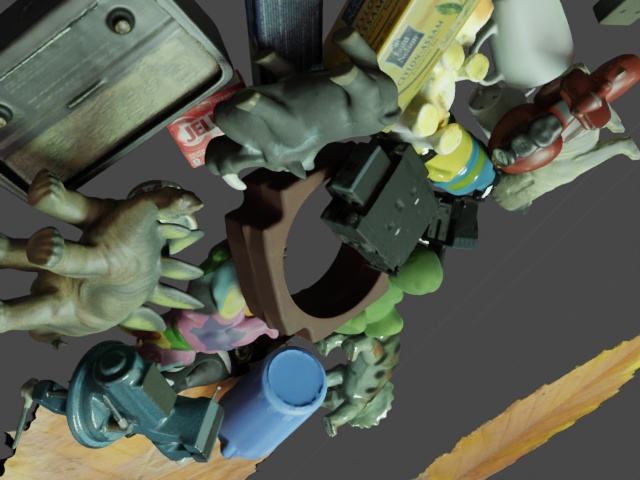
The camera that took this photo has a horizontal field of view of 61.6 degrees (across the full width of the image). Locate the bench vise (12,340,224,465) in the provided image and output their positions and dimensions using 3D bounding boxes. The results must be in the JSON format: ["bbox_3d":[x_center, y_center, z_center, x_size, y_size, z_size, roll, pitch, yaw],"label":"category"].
[{"bbox_3d":[-0.246,0.200,0.650,0.241,0.129,0.223,-1,147,17],"label":"bench vise"}]

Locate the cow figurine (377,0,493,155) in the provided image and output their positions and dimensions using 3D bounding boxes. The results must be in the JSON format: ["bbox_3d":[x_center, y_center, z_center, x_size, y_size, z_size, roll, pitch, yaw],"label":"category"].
[{"bbox_3d":[0.117,-0.179,0.561,0.068,0.098,0.167,19,92,-38],"label":"cow figurine"}]

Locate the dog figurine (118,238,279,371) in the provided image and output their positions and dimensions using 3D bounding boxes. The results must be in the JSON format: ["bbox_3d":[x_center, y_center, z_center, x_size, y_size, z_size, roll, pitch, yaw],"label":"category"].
[{"bbox_3d":[-0.172,0.099,0.715,0.219,0.109,0.191,-18,142,-4],"label":"dog figurine"}]

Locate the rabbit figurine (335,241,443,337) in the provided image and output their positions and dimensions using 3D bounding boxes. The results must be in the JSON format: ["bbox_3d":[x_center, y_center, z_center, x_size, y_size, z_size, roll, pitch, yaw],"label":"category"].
[{"bbox_3d":[0.102,0.049,0.755,0.121,0.159,0.170,23,144,-34],"label":"rabbit figurine"}]

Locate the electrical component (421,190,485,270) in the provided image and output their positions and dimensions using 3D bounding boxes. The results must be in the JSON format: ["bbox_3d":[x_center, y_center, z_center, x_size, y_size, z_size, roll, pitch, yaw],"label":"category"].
[{"bbox_3d":[0.184,-0.009,0.762,0.048,0.075,0.119,3,96,-30],"label":"electrical component"}]

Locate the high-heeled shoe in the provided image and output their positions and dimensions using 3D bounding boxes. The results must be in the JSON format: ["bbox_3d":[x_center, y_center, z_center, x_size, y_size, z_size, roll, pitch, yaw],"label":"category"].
[{"bbox_3d":[-0.197,0.229,0.815,0.248,0.145,0.086,15,128,-37],"label":"high-heeled shoe"}]

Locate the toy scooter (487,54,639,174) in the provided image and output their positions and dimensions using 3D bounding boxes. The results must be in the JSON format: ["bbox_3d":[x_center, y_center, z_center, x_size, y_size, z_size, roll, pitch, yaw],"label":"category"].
[{"bbox_3d":[0.254,-0.129,0.577,0.184,0.075,0.135,-37,180,35],"label":"toy scooter"}]

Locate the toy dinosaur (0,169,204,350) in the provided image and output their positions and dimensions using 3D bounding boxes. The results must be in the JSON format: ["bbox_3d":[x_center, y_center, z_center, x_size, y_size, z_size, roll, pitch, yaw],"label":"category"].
[{"bbox_3d":[-0.238,0.049,0.551,0.198,0.105,0.471,16,150,-41],"label":"toy dinosaur"}]

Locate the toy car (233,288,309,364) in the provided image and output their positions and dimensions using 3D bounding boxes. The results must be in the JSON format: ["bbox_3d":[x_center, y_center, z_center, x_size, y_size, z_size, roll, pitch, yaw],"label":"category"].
[{"bbox_3d":[-0.056,0.134,0.856,0.202,0.053,0.089,-38,160,19],"label":"toy car"}]

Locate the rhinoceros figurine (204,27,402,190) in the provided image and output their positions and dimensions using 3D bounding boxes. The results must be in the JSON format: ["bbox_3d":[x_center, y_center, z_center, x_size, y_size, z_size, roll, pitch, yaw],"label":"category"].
[{"bbox_3d":[-0.024,-0.108,0.478,0.190,0.073,0.112,-16,140,22],"label":"rhinoceros figurine"}]

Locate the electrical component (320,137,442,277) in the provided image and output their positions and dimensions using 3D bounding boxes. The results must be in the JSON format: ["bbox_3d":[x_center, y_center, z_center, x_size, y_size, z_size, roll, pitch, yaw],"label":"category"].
[{"bbox_3d":[0.065,-0.041,0.577,0.134,0.058,0.115,43,72,-43],"label":"electrical component"}]

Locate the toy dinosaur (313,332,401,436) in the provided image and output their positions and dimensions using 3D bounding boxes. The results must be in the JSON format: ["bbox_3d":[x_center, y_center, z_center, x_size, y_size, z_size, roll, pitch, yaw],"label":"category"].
[{"bbox_3d":[0.083,0.218,0.983,0.192,0.131,0.404,-14,136,-39],"label":"toy dinosaur"}]

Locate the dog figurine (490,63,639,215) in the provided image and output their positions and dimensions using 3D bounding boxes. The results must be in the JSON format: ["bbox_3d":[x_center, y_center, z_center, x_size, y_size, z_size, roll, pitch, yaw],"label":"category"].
[{"bbox_3d":[0.289,-0.127,0.711,0.190,0.121,0.172,-31,119,30],"label":"dog figurine"}]

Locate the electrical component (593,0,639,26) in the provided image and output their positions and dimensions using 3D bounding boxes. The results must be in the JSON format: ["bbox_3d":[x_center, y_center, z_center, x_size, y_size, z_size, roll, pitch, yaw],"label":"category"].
[{"bbox_3d":[0.358,-0.285,0.609,0.102,0.045,0.078,-9,167,-15],"label":"electrical component"}]

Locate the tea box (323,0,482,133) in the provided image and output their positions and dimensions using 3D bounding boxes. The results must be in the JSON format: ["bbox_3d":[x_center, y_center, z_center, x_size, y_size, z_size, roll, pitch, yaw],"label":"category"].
[{"bbox_3d":[0.069,-0.200,0.507,0.068,0.098,0.169,8,129,-34],"label":"tea box"}]

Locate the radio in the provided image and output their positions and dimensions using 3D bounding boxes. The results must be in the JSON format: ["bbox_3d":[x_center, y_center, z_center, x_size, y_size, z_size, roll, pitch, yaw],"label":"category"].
[{"bbox_3d":[-0.203,-0.137,0.454,0.230,0.073,0.131,-33,141,9],"label":"radio"}]

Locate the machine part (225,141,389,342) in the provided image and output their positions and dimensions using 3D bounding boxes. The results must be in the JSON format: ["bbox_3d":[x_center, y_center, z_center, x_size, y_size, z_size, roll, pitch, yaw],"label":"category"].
[{"bbox_3d":[-0.001,-0.002,0.629,0.201,0.087,0.201,-30,122,-33],"label":"machine part"}]

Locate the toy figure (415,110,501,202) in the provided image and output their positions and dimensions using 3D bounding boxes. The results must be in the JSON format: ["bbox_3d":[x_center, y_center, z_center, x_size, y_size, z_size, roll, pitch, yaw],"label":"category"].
[{"bbox_3d":[0.156,-0.111,0.668,0.180,0.082,0.089,19,104,-32],"label":"toy figure"}]

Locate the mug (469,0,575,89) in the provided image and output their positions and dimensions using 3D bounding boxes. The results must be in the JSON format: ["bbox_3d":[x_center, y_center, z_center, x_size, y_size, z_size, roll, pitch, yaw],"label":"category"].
[{"bbox_3d":[0.208,-0.224,0.576,0.110,0.081,0.107,-26,131,10],"label":"mug"}]

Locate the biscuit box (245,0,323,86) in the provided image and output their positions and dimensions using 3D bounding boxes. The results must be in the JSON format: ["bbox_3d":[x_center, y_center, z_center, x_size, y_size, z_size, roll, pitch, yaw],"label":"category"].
[{"bbox_3d":[-0.033,-0.201,0.483,0.063,0.059,0.202,-13,140,-12],"label":"biscuit box"}]
